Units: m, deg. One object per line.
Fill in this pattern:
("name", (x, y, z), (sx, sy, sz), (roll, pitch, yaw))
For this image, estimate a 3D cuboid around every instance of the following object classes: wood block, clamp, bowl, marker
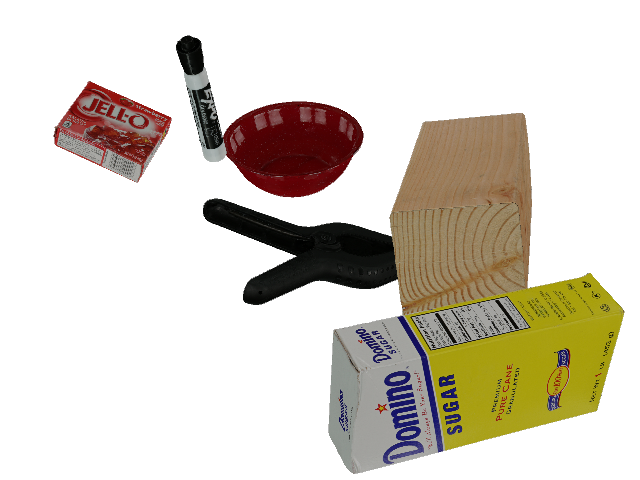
("wood block", (0.117, -0.024, 0.838), (0.091, 0.090, 0.206), (-3, 23, 13))
("clamp", (-0.001, 0.018, 1.018), (0.209, 0.036, 0.164), (7, 29, -17))
("bowl", (-0.031, -0.097, 1.231), (0.162, 0.055, 0.162), (-2, 37, 1))
("marker", (-0.091, -0.108, 0.816), (0.020, 0.020, 0.121), (0, -39, 7))

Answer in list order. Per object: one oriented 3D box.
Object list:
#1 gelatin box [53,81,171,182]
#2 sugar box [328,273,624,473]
("gelatin box", (-0.196, -0.104, 1.010), (0.089, 0.073, 0.030), (25, -43, -3))
("sugar box", (0.094, 0.083, 0.661), (0.176, 0.093, 0.048), (-13, 40, -18))
